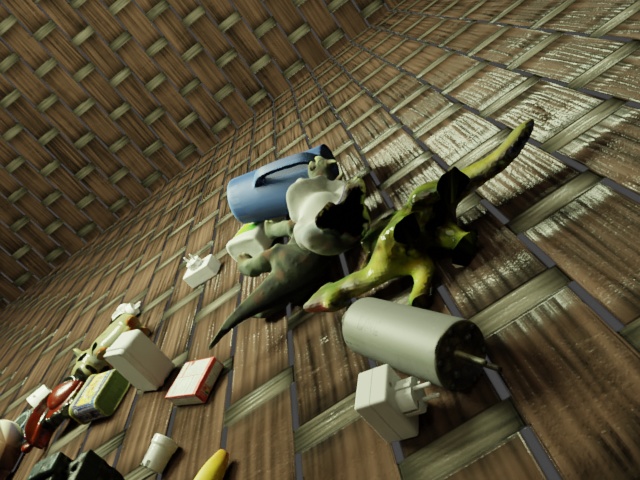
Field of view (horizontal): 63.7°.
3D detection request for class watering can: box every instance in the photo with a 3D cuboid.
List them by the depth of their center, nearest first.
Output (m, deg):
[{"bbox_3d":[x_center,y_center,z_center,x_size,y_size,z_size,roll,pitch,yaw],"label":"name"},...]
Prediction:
[{"bbox_3d":[-0.760,0.531,1.097,0.223,0.356,0.102,-32,-53,16],"label":"watering can"}]

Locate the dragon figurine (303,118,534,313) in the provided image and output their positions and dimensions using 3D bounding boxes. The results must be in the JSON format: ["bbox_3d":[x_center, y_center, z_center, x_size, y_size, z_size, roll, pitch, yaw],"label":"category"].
[{"bbox_3d":[0.137,-0.028,0.787,0.414,0.121,0.243,-44,16,-15],"label":"dragon figurine"}]

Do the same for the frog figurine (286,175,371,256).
[{"bbox_3d":[0.003,-0.043,0.852,0.121,0.139,0.159,40,-18,-31],"label":"frog figurine"}]
